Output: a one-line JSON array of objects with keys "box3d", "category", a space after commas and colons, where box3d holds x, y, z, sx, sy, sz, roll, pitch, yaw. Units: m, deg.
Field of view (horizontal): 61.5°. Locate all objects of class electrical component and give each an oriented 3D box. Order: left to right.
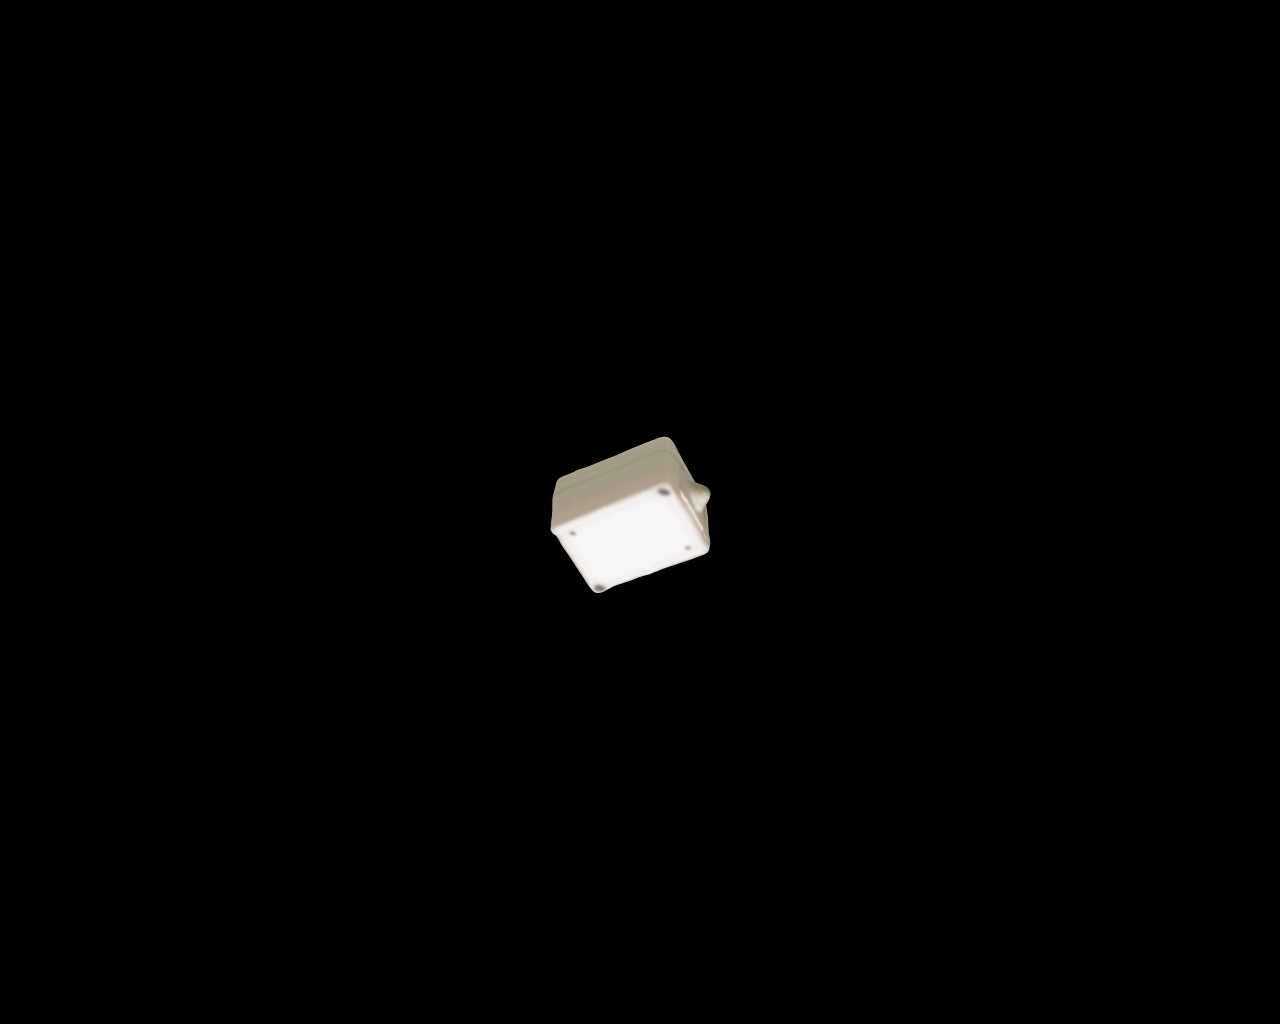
[{"box3d": [0.001, -0.003, 0.650, 0.096, 0.061, 0.061, -21, 34, 15], "category": "electrical component"}]
